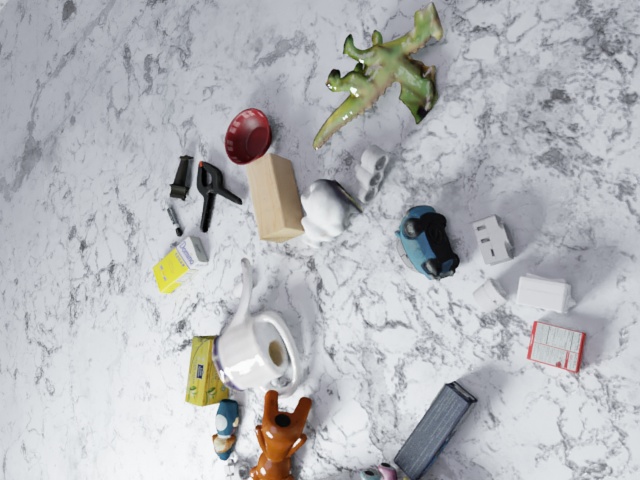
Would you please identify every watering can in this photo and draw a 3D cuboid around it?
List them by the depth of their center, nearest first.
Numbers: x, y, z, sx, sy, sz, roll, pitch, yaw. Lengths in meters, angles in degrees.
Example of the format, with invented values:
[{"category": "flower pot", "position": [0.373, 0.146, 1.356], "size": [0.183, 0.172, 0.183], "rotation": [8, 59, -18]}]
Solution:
[{"category": "watering can", "position": [-0.175, 0.235, 1.272], "size": [0.222, 0.104, 0.350], "rotation": [-29, 81, 25]}]

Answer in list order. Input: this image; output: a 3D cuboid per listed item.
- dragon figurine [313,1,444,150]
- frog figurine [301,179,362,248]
[{"category": "dragon figurine", "position": [0.153, -0.354, 1.200], "size": [0.245, 0.122, 0.405], "rotation": [32, 108, 25]}, {"category": "frog figurine", "position": [0.004, -0.062, 1.223], "size": [0.159, 0.122, 0.138], "rotation": [-44, 80, 6]}]
